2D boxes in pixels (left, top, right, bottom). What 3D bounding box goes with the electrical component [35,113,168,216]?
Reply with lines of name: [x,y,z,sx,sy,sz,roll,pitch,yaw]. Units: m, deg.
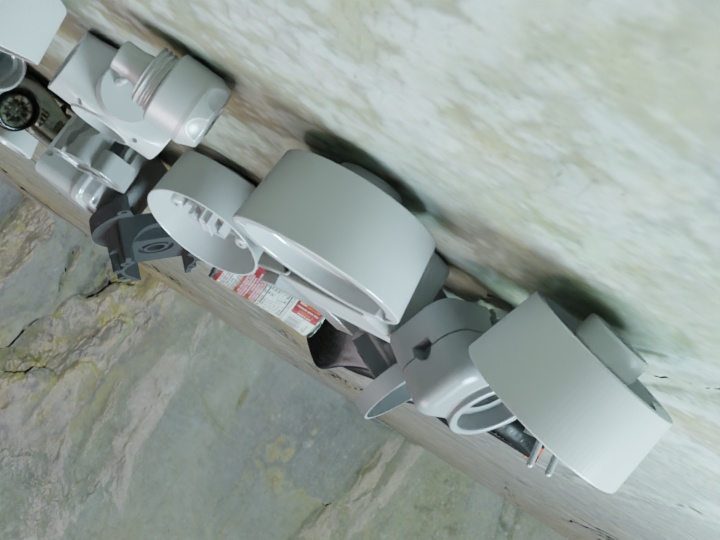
electrical component: [-0.216,-0.085,0.919,0.057,0.078,0.113,34,171,10]

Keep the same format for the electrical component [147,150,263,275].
electrical component: [-0.110,-0.044,0.819,0.099,0.064,0.099,32,171,6]

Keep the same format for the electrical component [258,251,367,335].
electrical component: [-0.027,-0.002,0.769,0.096,0.061,0.062,37,170,-28]

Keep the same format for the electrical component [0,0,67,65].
electrical component: [-0.221,-0.154,0.611,0.099,0.064,0.099,32,171,6]

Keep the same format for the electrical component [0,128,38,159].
electrical component: [-0.325,-0.143,1.049,0.045,0.055,0.045,32,171,6]

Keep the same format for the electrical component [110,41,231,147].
electrical component: [-0.104,-0.098,0.579,0.062,0.043,0.043,35,171,-7]

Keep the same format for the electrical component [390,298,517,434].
electrical component: [0.071,0.061,0.658,0.095,0.054,0.059,16,-137,-45]

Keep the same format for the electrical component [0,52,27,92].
electrical component: [-0.298,-0.170,0.870,0.046,0.040,0.040,32,173,40]

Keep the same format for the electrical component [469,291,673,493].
electrical component: [0.117,0.057,0.571,0.108,0.060,0.108,41,-169,-10]

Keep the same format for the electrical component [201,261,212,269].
electrical component: [-0.123,-0.023,1.014,0.080,0.051,0.080,31,171,6]

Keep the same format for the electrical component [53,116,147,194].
electrical component: [-0.192,-0.099,0.824,0.078,0.057,0.058,23,167,47]

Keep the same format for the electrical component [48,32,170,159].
electrical component: [-0.145,-0.108,0.663,0.077,0.044,0.079,36,170,-22]

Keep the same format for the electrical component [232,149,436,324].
electrical component: [-0.009,-0.024,0.595,0.108,0.060,0.108,32,171,6]

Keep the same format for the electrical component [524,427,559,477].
electrical component: [0.130,0.093,0.690,0.043,0.079,0.077,27,175,-30]

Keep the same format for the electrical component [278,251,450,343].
electrical component: [0.000,0.000,0.689,0.096,0.061,0.061,25,168,38]
